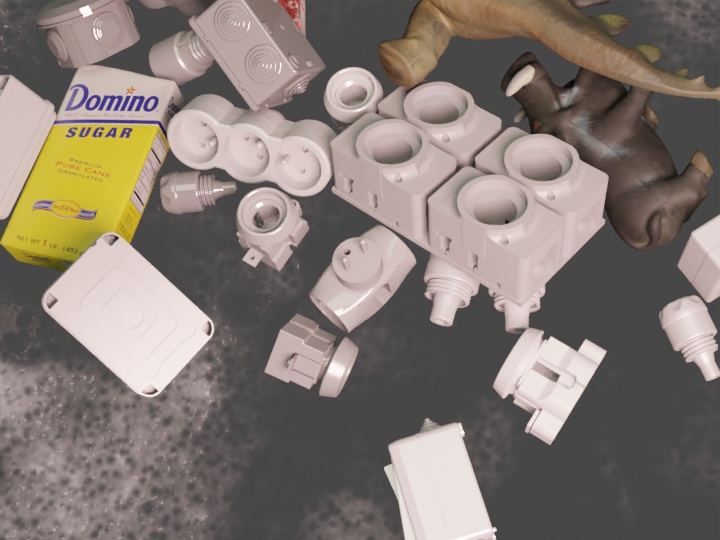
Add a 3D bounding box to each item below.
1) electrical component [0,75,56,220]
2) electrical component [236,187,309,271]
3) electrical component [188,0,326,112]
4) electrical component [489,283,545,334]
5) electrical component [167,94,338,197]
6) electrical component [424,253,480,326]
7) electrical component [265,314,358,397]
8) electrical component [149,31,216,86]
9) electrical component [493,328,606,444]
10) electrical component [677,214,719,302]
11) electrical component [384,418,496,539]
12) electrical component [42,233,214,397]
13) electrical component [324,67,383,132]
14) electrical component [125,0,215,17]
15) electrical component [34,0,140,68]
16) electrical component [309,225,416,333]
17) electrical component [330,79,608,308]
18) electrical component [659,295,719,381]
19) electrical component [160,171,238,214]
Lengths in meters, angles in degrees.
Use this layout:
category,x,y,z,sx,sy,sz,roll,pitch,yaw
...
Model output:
category,x,y,z,sx,sy,sz,roll,pitch,yaw
electrical component,-0.322,-0.102,0.888,0.109,0.056,0.108,6,68,36
electrical component,-0.071,-0.035,0.853,0.048,0.055,0.066,30,75,16
electrical component,-0.079,-0.180,0.864,0.048,0.100,0.099,-35,92,20
electrical component,0.119,0.017,0.817,0.043,0.043,0.062,0,70,7
electrical component,-0.081,-0.109,0.885,0.138,0.052,0.073,15,32,9
electrical component,0.070,0.011,0.825,0.043,0.043,0.062,13,72,11
electrical component,-0.035,0.066,0.811,0.055,0.066,0.048,24,108,7
electrical component,-0.144,-0.184,0.914,0.078,0.040,0.040,-17,64,33
electrical component,0.134,0.078,0.784,0.057,0.058,0.078,31,75,14
electrical component,0.281,0.002,0.792,0.047,0.065,0.076,-31,69,-6
electrical component,0.053,0.153,0.761,0.061,0.061,0.096,-17,68,0
electrical component,-0.176,0.034,0.814,0.113,0.057,0.078,44,78,-10
electrical component,-0.004,-0.134,0.883,0.048,0.055,0.066,-29,68,-5
electrical component,-0.189,-0.267,0.932,0.138,0.074,0.052,16,77,26
electrical component,-0.231,-0.209,0.916,0.080,0.051,0.080,-16,26,8
electrical component,0.000,0.000,0.818,0.043,0.079,0.077,40,78,20
electrical component,0.080,-0.068,0.814,0.186,0.060,0.105,33,60,28
electrical component,0.248,0.052,0.793,0.035,0.035,0.061,-20,70,-1
electrical component,-0.131,-0.065,0.883,0.061,0.035,0.035,-5,68,2
